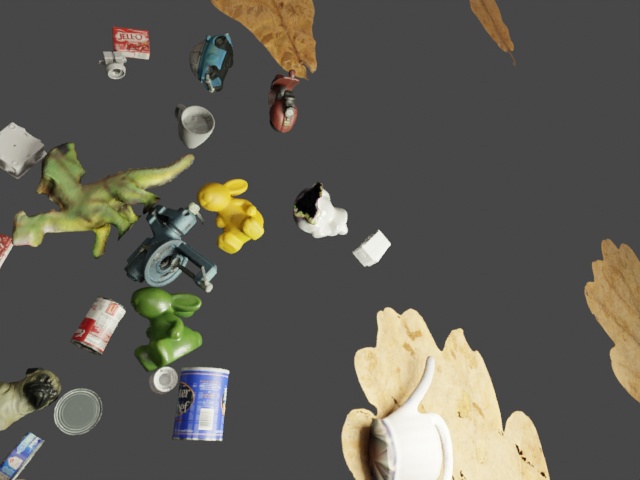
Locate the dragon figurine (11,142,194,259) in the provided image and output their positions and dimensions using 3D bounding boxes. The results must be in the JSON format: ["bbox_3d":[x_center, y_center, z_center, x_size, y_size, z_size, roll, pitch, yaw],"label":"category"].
[{"bbox_3d":[-0.490,-0.120,1.132,0.241,0.121,0.418,42,58,-13],"label":"dragon figurine"}]

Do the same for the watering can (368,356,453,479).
[{"bbox_3d":[0.221,0.467,1.267,0.224,0.102,0.353,5,69,-23],"label":"watering can"}]

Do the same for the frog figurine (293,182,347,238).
[{"bbox_3d":[0.004,-0.070,1.397,0.157,0.122,0.140,33,42,-54],"label":"frog figurine"}]
